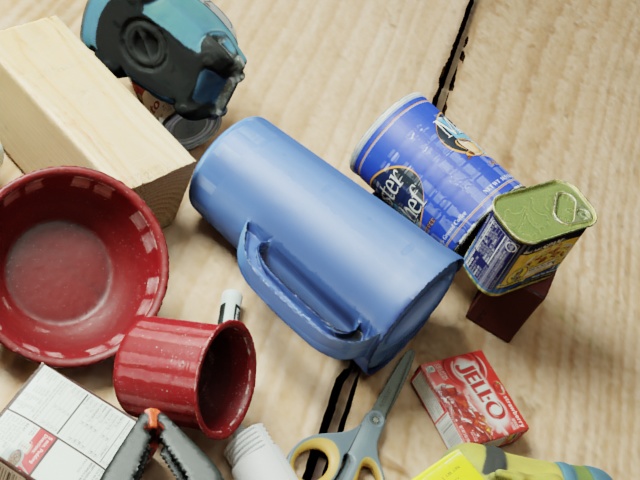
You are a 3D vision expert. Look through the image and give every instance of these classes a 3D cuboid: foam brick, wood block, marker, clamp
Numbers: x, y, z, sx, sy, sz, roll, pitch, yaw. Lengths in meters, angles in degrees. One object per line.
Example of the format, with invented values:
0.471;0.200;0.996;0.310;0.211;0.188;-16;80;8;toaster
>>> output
0.185;0.050;1.036;0.053;0.078;0.051;32;47;4;foam brick
-0.219;-0.097;0.968;0.206;0.091;0.090;45;47;17;wood block
-0.083;0.094;0.914;0.020;0.020;0.121;16;46;-11;marker
-0.095;0.208;0.731;0.164;0.036;0.210;2;44;-9;clamp

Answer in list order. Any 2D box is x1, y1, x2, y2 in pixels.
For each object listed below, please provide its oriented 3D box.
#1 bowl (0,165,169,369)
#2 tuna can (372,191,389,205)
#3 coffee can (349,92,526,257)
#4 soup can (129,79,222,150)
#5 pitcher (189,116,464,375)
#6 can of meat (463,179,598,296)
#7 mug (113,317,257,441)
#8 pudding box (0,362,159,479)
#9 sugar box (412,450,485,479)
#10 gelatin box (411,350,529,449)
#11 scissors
-0.207;0.023;0.866;0.161;0.055;0.162;3;82;-23;bowl
0.080;-0.011;1.072;0.086;0.034;0.086;13;47;-14;tuna can
0.113;-0.059;1.031;0.140;0.103;0.102;45;48;16;coffee can
-0.147;-0.147;1.062;0.068;0.069;0.102;-10;57;-32;soup can
-0.006;0.001;0.957;0.243;0.149;0.145;39;86;16;pitcher
0.188;-0.001;0.968;0.101;0.084;0.057;-16;58;-31;can of meat
-0.101;0.101;0.843;0.082;0.093;0.117;5;15;25;mug
-0.188;0.157;0.797;0.113;0.039;0.090;33;44;1;pudding box
0.045;0.223;0.749;0.093;0.176;0.048;-25;63;-38;sugar box
0.134;0.147;0.961;0.073;0.030;0.089;-9;56;-31;gelatin box
0.027;0.156;0.913;0.096;0.016;0.201;21;46;-7;scissors
